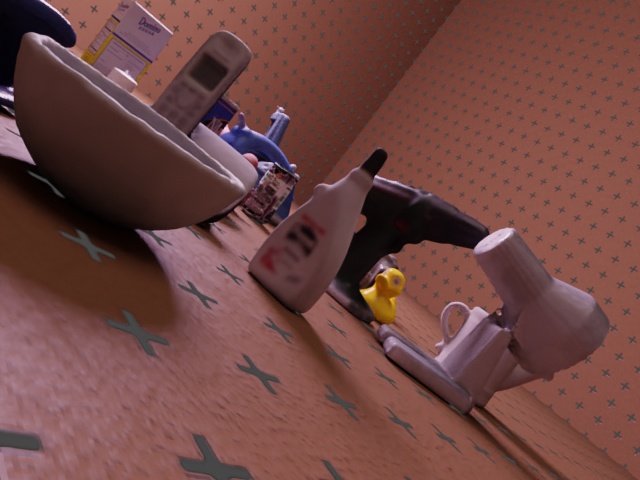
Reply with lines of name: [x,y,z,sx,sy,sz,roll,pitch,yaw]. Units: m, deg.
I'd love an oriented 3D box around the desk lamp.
desk lamp: [0.215,0.106,0.706,0.203,0.213,0.118,37,3,-8]

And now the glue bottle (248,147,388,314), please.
glue bottle: [0.007,-0.018,0.550,0.078,0.173,0.037,39,3,29]

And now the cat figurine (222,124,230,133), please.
cat figurine: [-0.234,-0.214,1.255,0.067,0.117,0.127,36,3,-29]

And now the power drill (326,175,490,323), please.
power drill: [0.098,0.011,0.833,0.229,0.208,0.076,39,3,27]

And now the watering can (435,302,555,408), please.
watering can: [0.269,0.150,0.861,0.173,0.194,0.101,37,3,-8]

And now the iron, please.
iron: [-0.119,-0.135,1.155,0.259,0.141,0.118,35,4,-41]

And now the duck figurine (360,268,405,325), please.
duck figurine: [0.109,0.088,0.953,0.077,0.086,0.105,39,3,33]

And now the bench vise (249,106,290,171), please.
bench vise: [-0.120,-0.196,1.326,0.206,0.219,0.122,39,3,33]

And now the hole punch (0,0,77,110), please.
hole punch: [-0.263,-0.166,0.436,0.101,0.091,0.109,38,3,7]

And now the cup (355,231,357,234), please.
cup: [0.009,0.004,0.997,0.091,0.095,0.118,40,4,43]

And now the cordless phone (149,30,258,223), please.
cordless phone: [-0.115,-0.124,0.624,0.148,0.185,0.094,37,3,-5]

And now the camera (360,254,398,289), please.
camera: [0.077,0.042,1.144,0.137,0.101,0.143,37,3,-11]

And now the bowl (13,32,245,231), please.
bowl: [-0.138,-0.057,0.389,0.167,0.074,0.167,37,3,-2]

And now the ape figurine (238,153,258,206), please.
ape figurine: [-0.137,-0.102,0.930,0.078,0.092,0.076,38,3,6]
